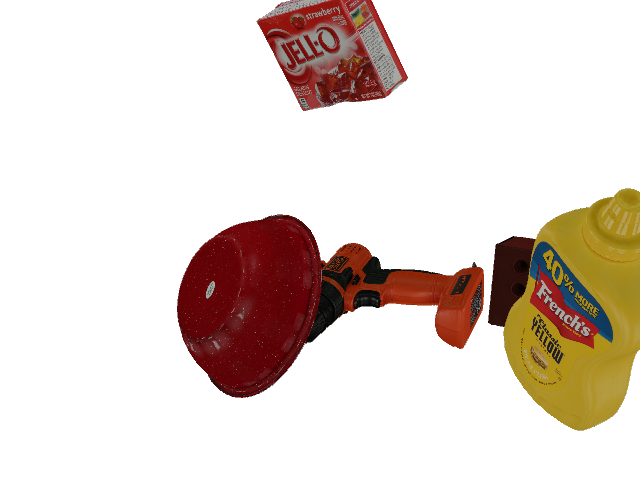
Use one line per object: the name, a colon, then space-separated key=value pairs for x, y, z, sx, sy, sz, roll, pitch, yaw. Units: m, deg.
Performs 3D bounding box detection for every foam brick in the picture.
foam brick: x=0.189 y=0.040 z=0.978 sx=0.053 sy=0.078 sz=0.051 roll=9 pitch=15 yaw=27

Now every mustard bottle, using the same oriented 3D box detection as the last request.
mustard bottle: x=0.171 y=0.036 z=0.678 sx=0.058 sy=0.096 sz=0.192 roll=-20 pitch=-35 yaw=-19

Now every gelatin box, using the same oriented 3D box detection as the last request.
gelatin box: x=0.006 y=-0.129 z=0.721 sx=0.089 sy=0.073 sz=0.030 roll=0 pitch=35 yaw=49

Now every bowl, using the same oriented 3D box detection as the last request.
bowl: x=-0.072 y=0.047 z=0.891 sx=0.055 sy=0.162 sz=0.162 roll=22 pitch=-13 yaw=-37

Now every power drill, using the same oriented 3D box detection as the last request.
power drill: x=0.071 y=0.065 z=1.140 sx=0.188 sy=0.057 sz=0.184 roll=9 pitch=30 yaw=21
